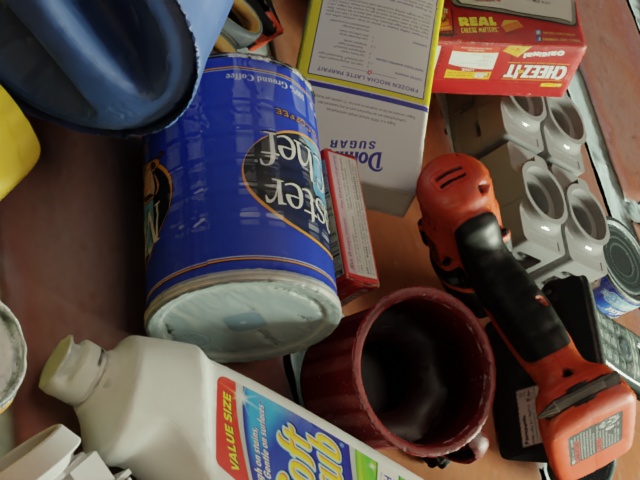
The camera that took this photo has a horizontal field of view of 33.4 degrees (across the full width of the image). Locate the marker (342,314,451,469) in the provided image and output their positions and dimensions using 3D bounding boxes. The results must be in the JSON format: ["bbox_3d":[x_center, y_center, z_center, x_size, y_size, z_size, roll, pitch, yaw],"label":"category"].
[{"bbox_3d":[0.043,0.097,0.671,0.121,0.020,0.020,51,40,-8],"label":"marker"}]

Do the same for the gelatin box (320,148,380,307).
[{"bbox_3d":[-0.004,0.001,0.642,0.030,0.073,0.089,13,56,-41],"label":"gelatin box"}]

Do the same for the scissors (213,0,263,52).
[{"bbox_3d":[-0.108,-0.142,0.619,0.201,0.016,0.096,14,55,-44],"label":"scissors"}]

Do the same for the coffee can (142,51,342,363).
[{"bbox_3d":[-0.046,-0.017,0.586,0.102,0.103,0.140,18,53,-38],"label":"coffee can"}]

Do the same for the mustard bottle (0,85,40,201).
[{"bbox_3d":[-0.207,-0.015,0.454,0.096,0.058,0.191,46,41,-14],"label":"mustard bottle"}]

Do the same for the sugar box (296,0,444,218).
[{"bbox_3d":[0.028,-0.108,0.717,0.093,0.048,0.176,13,68,-4],"label":"sugar box"}]

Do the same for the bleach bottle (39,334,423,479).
[{"bbox_3d":[-0.031,0.128,0.542,0.250,0.068,0.102,35,44,-22],"label":"bleach bottle"}]

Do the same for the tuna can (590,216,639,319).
[{"bbox_3d":[0.250,0.023,0.923,0.086,0.034,0.086,25,49,-33],"label":"tuna can"}]

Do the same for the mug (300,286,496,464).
[{"bbox_3d":[0.049,0.087,0.616,0.117,0.082,0.093,43,63,-12],"label":"mug"}]

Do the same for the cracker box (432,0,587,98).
[{"bbox_3d":[0.108,-0.216,0.850,0.164,0.072,0.213,0,59,-7],"label":"cracker box"}]

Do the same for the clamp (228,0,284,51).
[{"bbox_3d":[-0.085,-0.203,0.705,0.171,0.039,0.120,58,30,-5],"label":"clamp"}]

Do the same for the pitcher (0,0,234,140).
[{"bbox_3d":[-0.087,-0.185,0.547,0.145,0.149,0.242,38,48,-22],"label":"pitcher"}]

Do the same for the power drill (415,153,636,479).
[{"bbox_3d":[0.124,0.055,0.673,0.188,0.057,0.184,60,0,31],"label":"power drill"}]
